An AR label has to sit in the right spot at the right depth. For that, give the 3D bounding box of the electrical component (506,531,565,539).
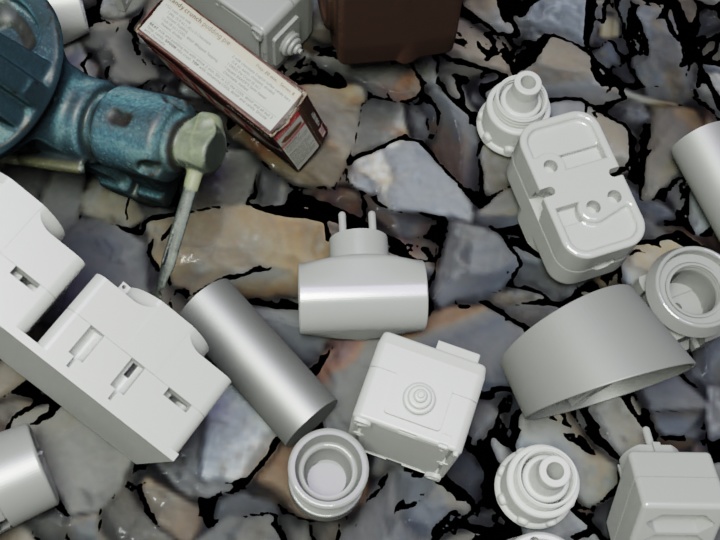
[{"bbox_3d":[0.097,0.174,0.602,0.055,0.047,0.055,1,69,-3],"label":"electrical component"}]

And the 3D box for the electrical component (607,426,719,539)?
[{"bbox_3d":[0.171,0.126,0.620,0.047,0.065,0.076,2,40,-3],"label":"electrical component"}]

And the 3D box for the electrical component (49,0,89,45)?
[{"bbox_3d":[-0.229,-0.188,0.723,0.077,0.044,0.079,-13,70,-9],"label":"electrical component"}]

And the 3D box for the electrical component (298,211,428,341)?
[{"bbox_3d":[0.000,0.000,0.664,0.077,0.044,0.079,-2,69,-4],"label":"electrical component"}]

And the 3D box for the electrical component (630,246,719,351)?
[{"bbox_3d":[0.199,0.019,0.662,0.078,0.057,0.058,-20,72,-11],"label":"electrical component"}]

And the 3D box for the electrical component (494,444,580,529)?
[{"bbox_3d":[0.105,0.120,0.615,0.048,0.062,0.048,1,69,-3],"label":"electrical component"}]

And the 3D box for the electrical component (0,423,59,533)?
[{"bbox_3d":[-0.200,0.118,0.603,0.047,0.055,0.055,-22,72,-15],"label":"electrical component"}]

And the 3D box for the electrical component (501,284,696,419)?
[{"bbox_3d":[0.134,0.054,0.624,0.099,0.099,0.064,-24,66,-12],"label":"electrical component"}]

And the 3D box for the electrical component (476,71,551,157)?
[{"bbox_3d":[0.104,-0.106,0.702,0.048,0.062,0.048,1,69,-3],"label":"electrical component"}]

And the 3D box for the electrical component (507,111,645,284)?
[{"bbox_3d":[0.133,-0.043,0.681,0.054,0.059,0.095,-17,71,-10],"label":"electrical component"}]

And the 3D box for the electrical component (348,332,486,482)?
[{"bbox_3d":[0.032,0.074,0.610,0.062,0.096,0.061,19,69,4],"label":"electrical component"}]

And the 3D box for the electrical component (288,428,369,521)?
[{"bbox_3d":[-0.019,0.118,0.612,0.045,0.055,0.045,1,69,-3],"label":"electrical component"}]

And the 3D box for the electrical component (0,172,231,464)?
[{"bbox_3d":[-0.166,0.024,0.583,0.186,0.105,0.060,41,68,-10],"label":"electrical component"}]

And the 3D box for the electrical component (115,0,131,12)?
[{"bbox_3d":[-0.164,-0.226,0.743,0.064,0.042,0.081,19,69,5],"label":"electrical component"}]

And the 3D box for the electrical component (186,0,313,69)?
[{"bbox_3d":[-0.071,-0.178,0.719,0.096,0.061,0.061,37,71,10],"label":"electrical component"}]
